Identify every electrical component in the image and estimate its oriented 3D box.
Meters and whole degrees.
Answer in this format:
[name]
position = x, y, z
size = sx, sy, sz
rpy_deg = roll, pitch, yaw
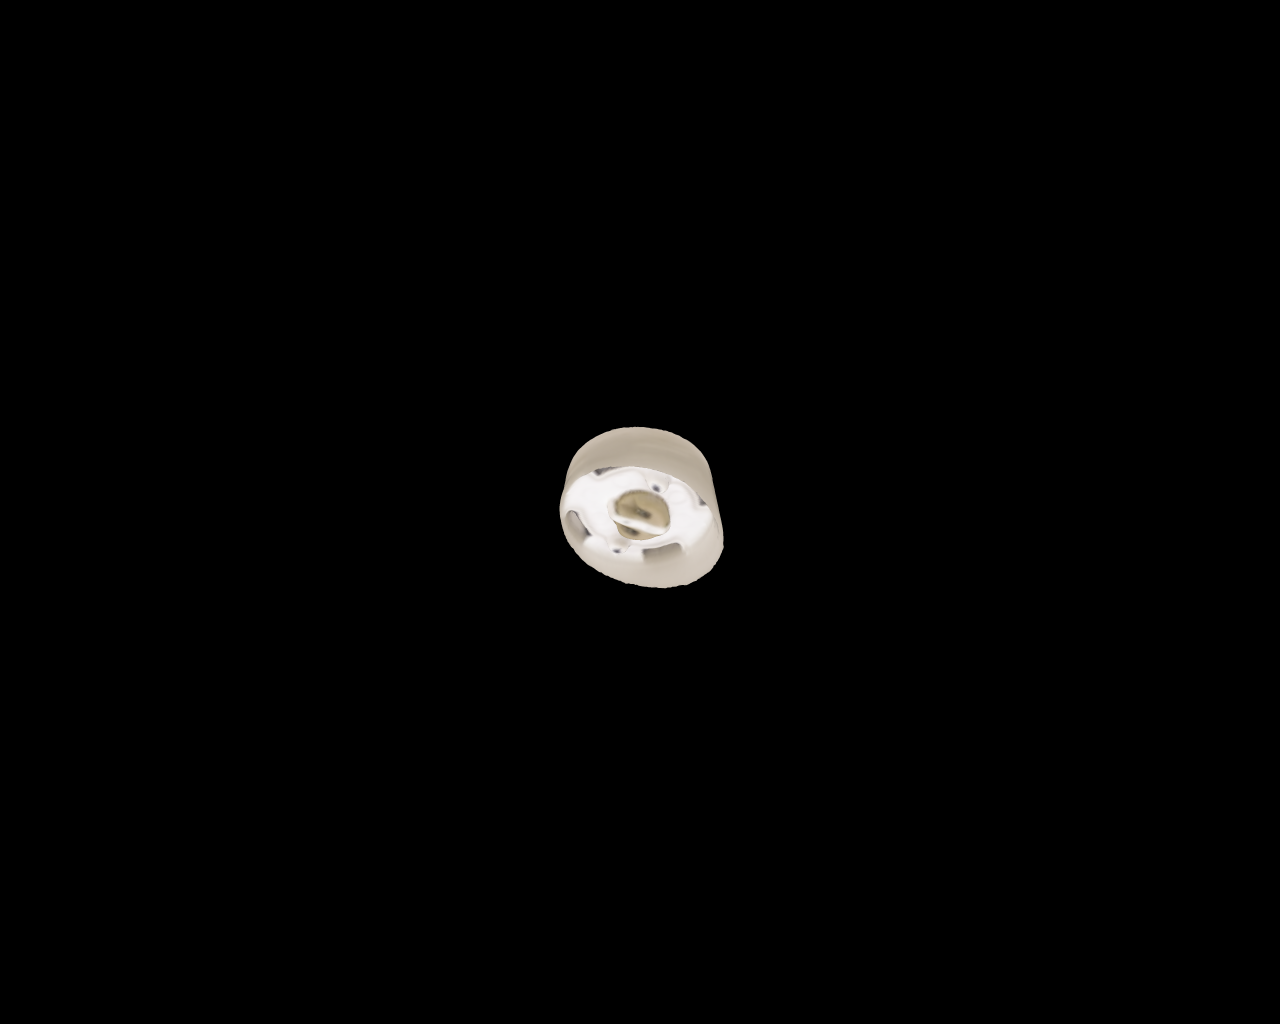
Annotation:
[electrical component]
position = 0.001, -0.003, 0.650
size = 0.099, 0.064, 0.099
rpy_deg = 0, -43, 0
